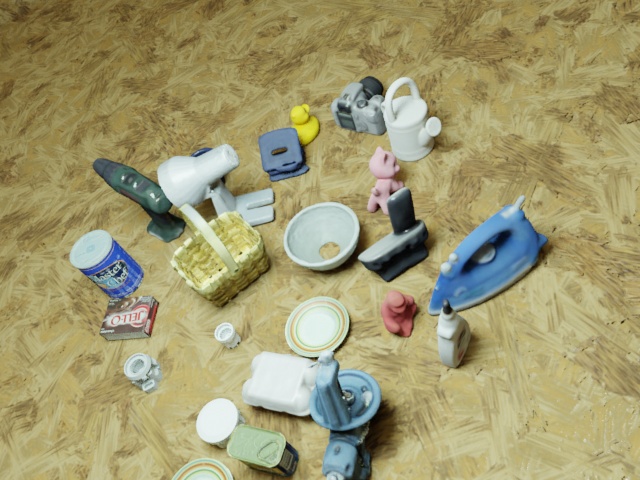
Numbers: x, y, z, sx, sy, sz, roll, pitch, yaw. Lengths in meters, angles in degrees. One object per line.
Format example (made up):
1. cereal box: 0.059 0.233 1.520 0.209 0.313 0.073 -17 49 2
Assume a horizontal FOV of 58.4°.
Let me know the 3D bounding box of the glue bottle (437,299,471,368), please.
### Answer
1. glue bottle: 0.221 0.148 0.968 0.037 0.173 0.078 13 60 28

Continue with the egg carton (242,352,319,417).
1. egg carton: -0.066 0.265 1.054 0.150 0.070 0.107 4 56 23

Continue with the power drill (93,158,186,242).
1. power drill: -0.418 -0.093 1.362 0.228 0.209 0.076 22 65 32

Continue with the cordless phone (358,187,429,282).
1. cordless phone: 0.133 -0.019 1.118 0.147 0.185 0.094 -36 51 -8

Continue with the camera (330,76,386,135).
1. camera: 0.114 -0.349 1.428 0.142 0.101 0.137 20 63 31

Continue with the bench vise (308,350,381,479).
1. bench vise: 0.041 0.280 0.905 0.121 0.220 0.207 -17 51 8

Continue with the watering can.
1. watering can: 0.200 -0.276 1.280 0.172 0.194 0.101 16 62 29

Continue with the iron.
1. iron: 0.292 0.028 1.053 0.258 0.142 0.118 -37 51 -9

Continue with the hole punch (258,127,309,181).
1. hole punch: -0.091 -0.212 1.407 0.108 0.091 0.101 -14 51 10

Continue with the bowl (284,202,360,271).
1. bowl: 0.011 0.004 1.218 0.167 0.075 0.167 -10 52 13

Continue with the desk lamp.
1. desk lamp: -0.234 -0.122 1.312 0.203 0.214 0.118 -14 51 10

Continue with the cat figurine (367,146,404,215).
1. cat figurine: 0.136 -0.138 1.251 0.067 0.118 0.128 7 58 25

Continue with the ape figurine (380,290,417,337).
1. ape figurine: 0.144 0.127 1.065 0.078 0.092 0.076 -38 51 -9

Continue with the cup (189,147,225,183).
1. cup: -0.283 -0.159 1.437 0.091 0.095 0.118 5 57 23

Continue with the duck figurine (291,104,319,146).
1. duck figurine: -0.050 -0.299 1.461 0.077 0.086 0.105 14 61 29
